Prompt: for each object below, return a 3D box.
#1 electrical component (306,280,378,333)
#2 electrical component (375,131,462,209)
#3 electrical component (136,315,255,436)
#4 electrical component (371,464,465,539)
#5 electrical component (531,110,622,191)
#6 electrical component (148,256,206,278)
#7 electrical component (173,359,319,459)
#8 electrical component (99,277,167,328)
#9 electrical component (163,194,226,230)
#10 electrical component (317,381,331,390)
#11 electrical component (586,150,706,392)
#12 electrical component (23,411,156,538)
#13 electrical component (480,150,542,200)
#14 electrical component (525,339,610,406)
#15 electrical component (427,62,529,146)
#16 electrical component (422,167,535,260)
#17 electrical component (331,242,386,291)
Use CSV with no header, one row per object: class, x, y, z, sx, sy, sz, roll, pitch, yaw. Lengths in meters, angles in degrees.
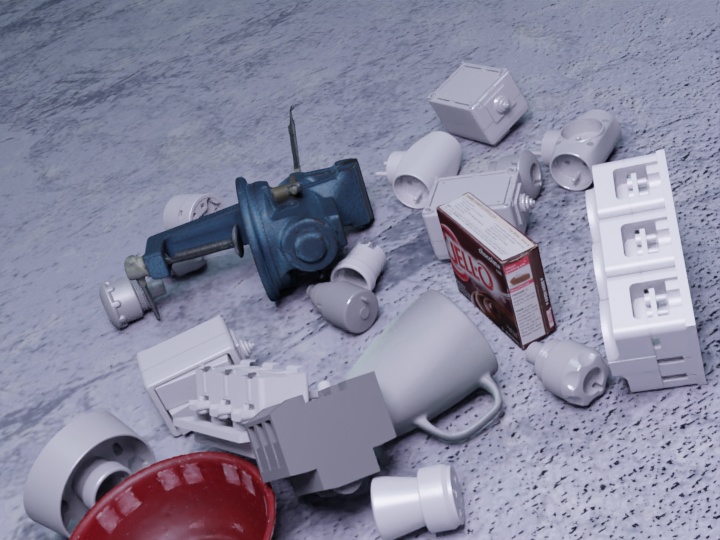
electrical component,-0.019,0.029,0.953,0.040,0.040,0.078,-40,37,-26
electrical component,0.054,-0.102,1.096,0.079,0.043,0.077,4,41,33
electrical component,-0.131,0.089,0.910,0.096,0.061,0.061,-25,34,-6
electrical component,0.040,0.158,0.734,0.055,0.045,0.045,-13,34,11
electrical component,0.201,-0.117,1.035,0.079,0.044,0.077,6,42,35
electrical component,-0.192,-0.009,1.106,0.061,0.035,0.035,-23,33,1
electrical component,-0.083,0.104,0.818,0.079,0.063,0.121,-3,0,-32
electrical component,-0.224,0.027,1.066,0.062,0.048,0.048,-22,33,-15
electrical component,-0.176,-0.055,1.145,0.047,0.055,0.055,6,42,40
electrical component,-0.025,0.109,0.849,0.035,0.035,0.061,-19,30,3
electrical component,0.206,0.002,0.785,0.062,0.089,0.150,-10,55,17
electrical component,-0.208,0.159,0.826,0.064,0.099,0.099,20,51,37
electrical component,0.140,-0.088,1.029,0.062,0.048,0.048,-4,37,35
electrical component,0.150,0.071,0.799,0.043,0.043,0.062,-36,35,-22
electrical component,0.130,-0.173,1.133,0.061,0.061,0.096,-46,33,-12
electrical component,0.113,-0.048,0.971,0.096,0.061,0.061,-5,37,22
electrical component,0.000,0.000,0.986,0.040,0.040,0.046,-1,32,28
